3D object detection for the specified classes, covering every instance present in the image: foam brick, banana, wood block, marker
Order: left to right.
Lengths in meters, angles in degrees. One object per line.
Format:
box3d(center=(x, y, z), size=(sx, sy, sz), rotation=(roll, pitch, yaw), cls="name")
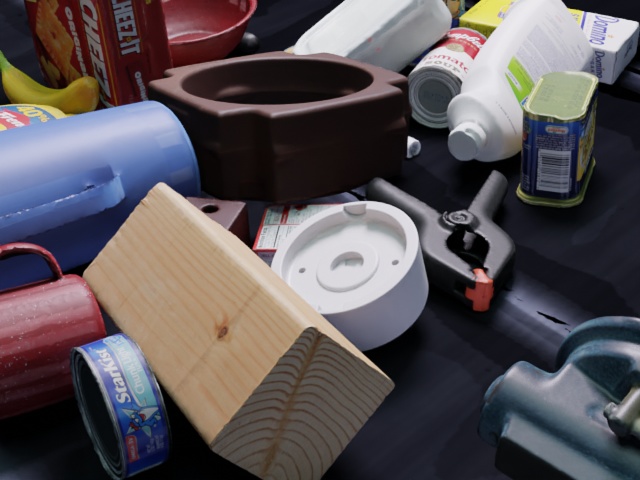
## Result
box3d(center=(-0.276, -0.147, 1.087), size=(0.198, 0.069, 0.037), rotation=(19, 57, 42), cls="banana")
box3d(center=(-0.091, 0.008, 0.831), size=(0.053, 0.051, 0.078), rotation=(5, 33, 14), cls="foam brick")
box3d(center=(-0.060, 0.056, 0.680), size=(0.091, 0.090, 0.206), rotation=(-51, 41, 1), cls="wood block")
box3d(center=(0.048, -0.109, 1.034), size=(0.020, 0.020, 0.121), rotation=(-28, 42, -33), cls="marker")

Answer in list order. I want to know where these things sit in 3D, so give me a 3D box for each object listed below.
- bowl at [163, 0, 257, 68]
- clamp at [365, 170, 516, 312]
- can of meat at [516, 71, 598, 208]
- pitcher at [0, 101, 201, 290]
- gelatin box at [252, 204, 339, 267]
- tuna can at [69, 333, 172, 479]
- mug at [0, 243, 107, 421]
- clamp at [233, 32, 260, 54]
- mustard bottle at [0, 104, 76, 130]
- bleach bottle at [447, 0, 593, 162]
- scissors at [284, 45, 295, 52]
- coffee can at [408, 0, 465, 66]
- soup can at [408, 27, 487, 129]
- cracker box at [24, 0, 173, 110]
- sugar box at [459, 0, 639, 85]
box3d(center=(-0.147, -0.235, 1.192), size=(0.162, 0.055, 0.162), rotation=(-4, 38, 3), cls="bowl")
box3d(center=(0.097, -0.006, 0.842), size=(0.120, 0.039, 0.171), rotation=(-4, 31, 4), cls="clamp")
box3d(center=(0.206, -0.089, 0.920), size=(0.057, 0.084, 0.102), rotation=(9, 34, 20), cls="can of meat")
box3d(center=(-0.215, -0.030, 0.838), size=(0.242, 0.145, 0.149), rotation=(-21, 58, -30), cls="pitcher")
box3d(center=(-0.006, 0.001, 0.852), size=(0.089, 0.030, 0.073), rotation=(-1, 31, 7), cls="gelatin box")
box3d(center=(-0.122, 0.101, 0.650), size=(0.033, 0.086, 0.086), rotation=(-18, 34, -25), cls="tuna can")
box3d(center=(-0.192, 0.059, 0.706), size=(0.081, 0.117, 0.093), rotation=(-15, 11, -26), cls="mug")
box3d(center=(-0.170, -0.271, 1.304), size=(0.210, 0.036, 0.164), rotation=(-3, 40, 6), cls="clamp")
box3d(center=(-0.284, -0.086, 0.980), size=(0.096, 0.058, 0.191), rotation=(37, 34, 27), cls="mustard bottle")
box3d(center=(0.179, -0.150, 1.012), size=(0.068, 0.102, 0.250), rotation=(-33, 9, 43), cls="bleach bottle")
box3d(center=(-0.004, -0.235, 1.250), size=(0.096, 0.016, 0.202), rotation=(-6, 31, -3), cls="scissors")
box3d(center=(0.111, -0.278, 1.185), size=(0.103, 0.140, 0.103), rotation=(-3, 32, 2), cls="coffee can")
box3d(center=(0.129, -0.162, 1.065), size=(0.069, 0.068, 0.102), rotation=(10, 35, 21), cls="soup can")
box3d(center=(-0.231, -0.209, 1.096), size=(0.072, 0.164, 0.214), rotation=(-24, 36, -26), cls="cracker box")
box3d(center=(0.248, -0.221, 1.159), size=(0.176, 0.048, 0.093), rotation=(15, 36, 25), cls="sugar box")
